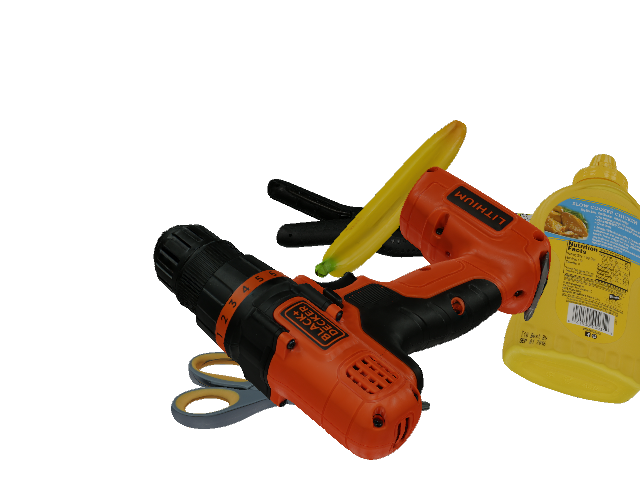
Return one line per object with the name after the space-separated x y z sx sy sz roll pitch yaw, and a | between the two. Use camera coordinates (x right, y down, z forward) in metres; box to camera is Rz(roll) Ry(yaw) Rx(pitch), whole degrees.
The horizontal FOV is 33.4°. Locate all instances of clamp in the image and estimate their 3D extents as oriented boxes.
0.038 -0.013 1.206 0.210 0.036 0.164 14 22 -5 | clamp

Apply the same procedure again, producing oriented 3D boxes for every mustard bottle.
0.194 0.016 0.772 0.096 0.191 0.058 16 -31 1 | mustard bottle

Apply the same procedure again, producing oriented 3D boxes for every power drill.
0.024 0.023 0.601 0.187 0.057 0.185 -28 53 -35 | power drill

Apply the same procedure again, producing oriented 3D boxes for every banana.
0.066 -0.030 0.991 0.037 0.197 0.070 43 -11 -4 | banana

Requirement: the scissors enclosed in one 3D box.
-0.028 0.125 0.807 0.202 0.016 0.096 12 33 32 | scissors

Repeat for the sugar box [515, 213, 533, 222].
0.271 0.019 1.257 0.176 0.093 0.048 3 21 -1 | sugar box
